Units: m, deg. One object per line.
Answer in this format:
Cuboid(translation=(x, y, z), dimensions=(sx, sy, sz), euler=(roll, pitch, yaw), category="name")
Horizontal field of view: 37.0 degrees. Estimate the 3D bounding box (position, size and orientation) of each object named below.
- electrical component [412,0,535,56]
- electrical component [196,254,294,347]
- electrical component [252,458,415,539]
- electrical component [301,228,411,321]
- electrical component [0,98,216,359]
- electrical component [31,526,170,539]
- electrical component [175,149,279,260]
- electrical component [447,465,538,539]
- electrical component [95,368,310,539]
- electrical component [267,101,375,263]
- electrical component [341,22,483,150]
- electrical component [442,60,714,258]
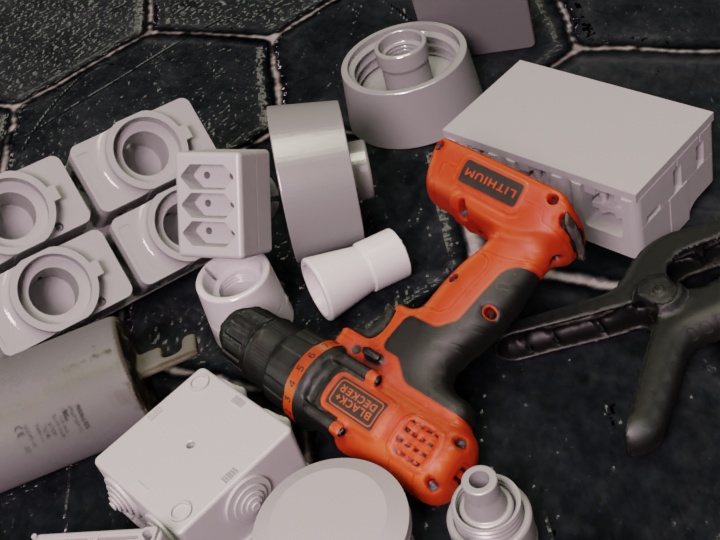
Cuboid(translation=(0.091, -0.220, 0.862), dimensions=(0.100, 0.099, 0.048), euler=(-5, 56, 14), category="electrical component")
Cuboid(translation=(-0.076, 0.019, 0.701), dimensions=(0.055, 0.047, 0.055), euler=(-10, 42, 9), category="electrical component")
Cuboid(translation=(-0.010, 0.140, 0.544), dimensions=(0.080, 0.051, 0.080), euler=(-10, 42, 9), category="electrical component")
Cuboid(translation=(0.000, 0.000, 0.700), dimensions=(0.065, 0.044, 0.044), euler=(-25, 42, -14), category="electrical component")
Cuboid(translation=(-0.175, -0.028, 0.717), dimensions=(0.186, 0.105, 0.060), euler=(-30, 0, -23), category="electrical component")
Cuboid(translation=(-0.136, 0.175, 0.550), dimensions=(0.096, 0.061, 0.061), euler=(-9, 42, 22), category="electrical component")
Cuboid(translation=(-0.078, -0.045, 0.693), dimensions=(0.047, 0.065, 0.077), euler=(3, 10, 24), category="electrical component")
Cuboid(translation=(0.064, 0.121, 0.530), dimensions=(0.043, 0.062, 0.043), euler=(-10, 42, 9), category="electrical component")
Cuboid(translation=(-0.088, 0.112, 0.604), dimensions=(0.100, 0.048, 0.100), euler=(27, 59, 39), category="electrical component")
Cuboid(translation=(-0.023, -0.063, 0.730), dimensions=(0.060, 0.108, 0.108), euler=(-11, 42, -1), category="electrical component")
Cuboid(translation=(0.037, -0.150, 0.833), dimensions=(0.108, 0.060, 0.108), euler=(-10, 42, 9), category="electrical component")
Cuboid(translation=(0.144, -0.074, 0.711), dimensions=(0.150, 0.061, 0.089), euler=(25, 57, 38), category="electrical component")
